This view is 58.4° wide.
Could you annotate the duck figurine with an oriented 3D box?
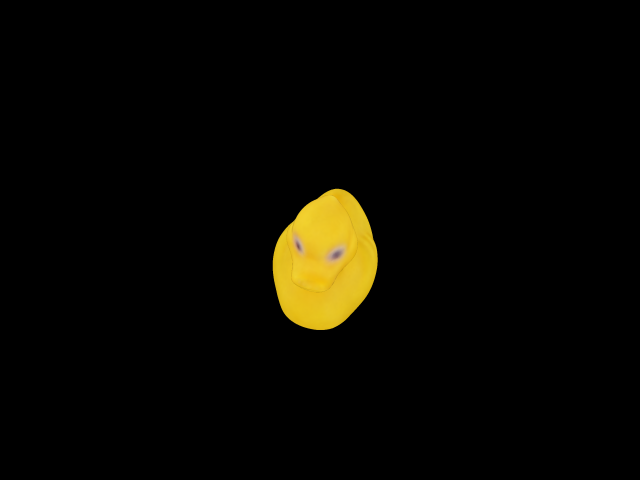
[{"bbox_3d":[0.004,0.001,0.400,0.077,0.086,0.104,13,62,7],"label":"duck figurine"}]
